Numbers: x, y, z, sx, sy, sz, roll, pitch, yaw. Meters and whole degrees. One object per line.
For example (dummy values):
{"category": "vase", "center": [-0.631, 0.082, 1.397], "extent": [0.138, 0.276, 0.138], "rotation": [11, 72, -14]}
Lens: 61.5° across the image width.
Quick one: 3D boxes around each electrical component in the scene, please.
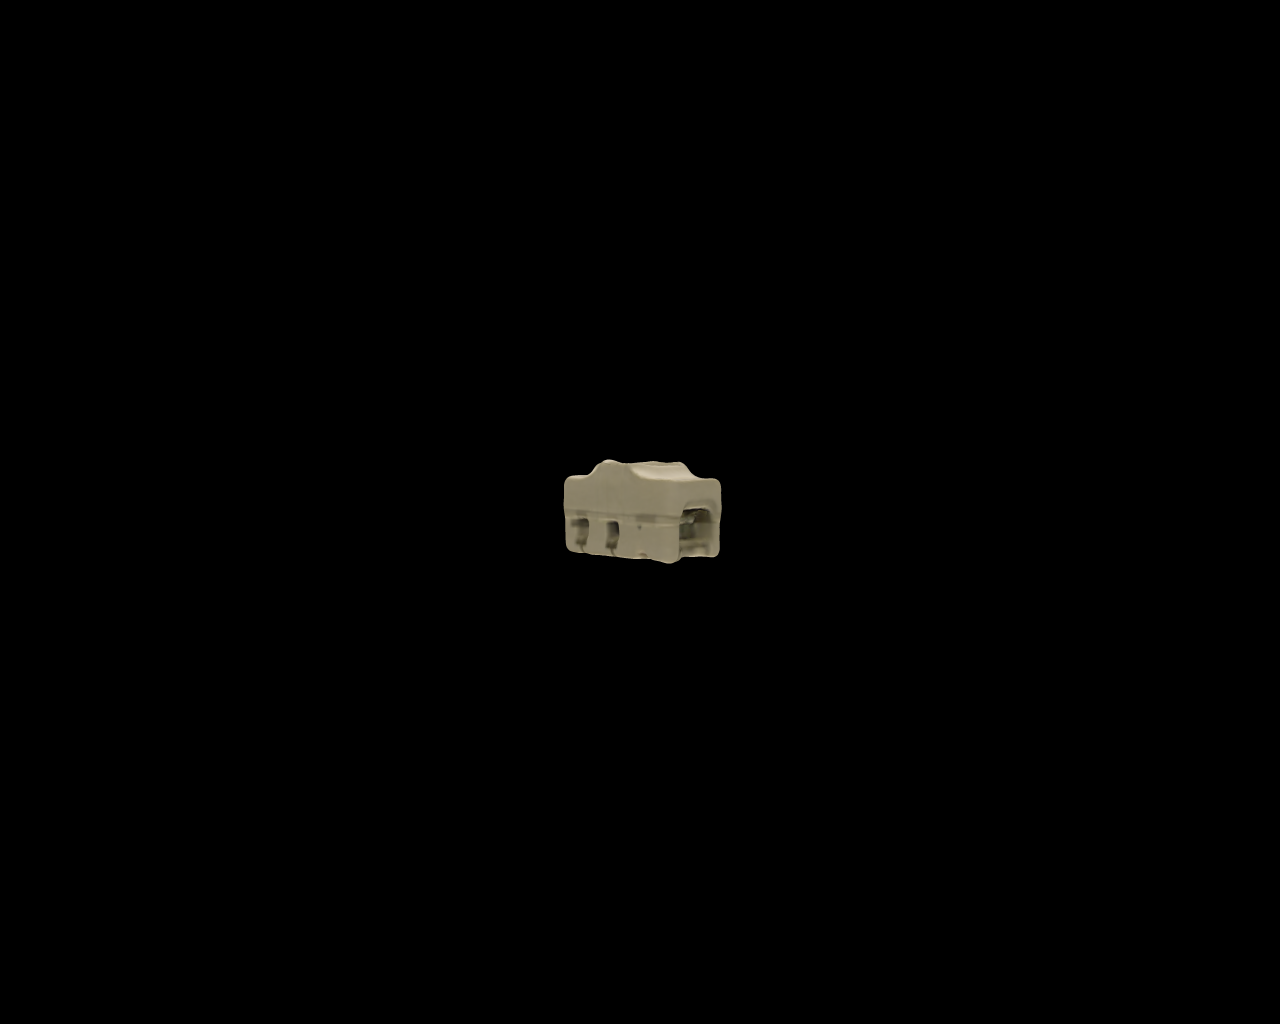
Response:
{"category": "electrical component", "center": [0.001, -0.003, 0.650], "extent": [0.089, 0.055, 0.050], "rotation": [4, 6, 43]}
